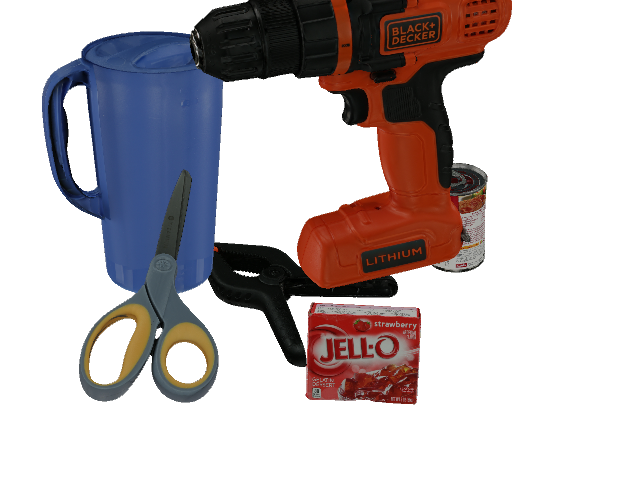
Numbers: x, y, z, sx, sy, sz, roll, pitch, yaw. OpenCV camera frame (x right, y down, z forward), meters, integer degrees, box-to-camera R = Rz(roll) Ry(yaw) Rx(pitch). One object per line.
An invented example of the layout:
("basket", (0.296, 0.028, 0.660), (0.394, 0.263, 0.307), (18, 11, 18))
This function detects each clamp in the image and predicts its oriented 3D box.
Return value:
("clamp", (-0.048, 0.053, 1.094), (0.210, 0.036, 0.164), (19, 36, 26))

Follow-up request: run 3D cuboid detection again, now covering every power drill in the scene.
("power drill", (0.021, -0.064, 0.627), (0.184, 0.188, 0.057), (-11, 37, -13))

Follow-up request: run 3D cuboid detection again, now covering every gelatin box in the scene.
("gelatin box", (0.034, 0.089, 0.844), (0.089, 0.073, 0.030), (2, 15, 4))

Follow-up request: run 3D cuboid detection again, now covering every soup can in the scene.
("soup can", (0.148, -0.025, 1.170), (0.068, 0.102, 0.068), (-3, 32, 2))

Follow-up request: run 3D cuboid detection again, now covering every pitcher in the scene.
("pitcher", (-0.168, -0.072, 1.033), (0.149, 0.243, 0.144), (10, 27, 14))

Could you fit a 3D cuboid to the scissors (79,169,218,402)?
("scissors", (-0.092, 0.032, 0.723), (0.096, 0.201, 0.016), (21, -41, 7))
